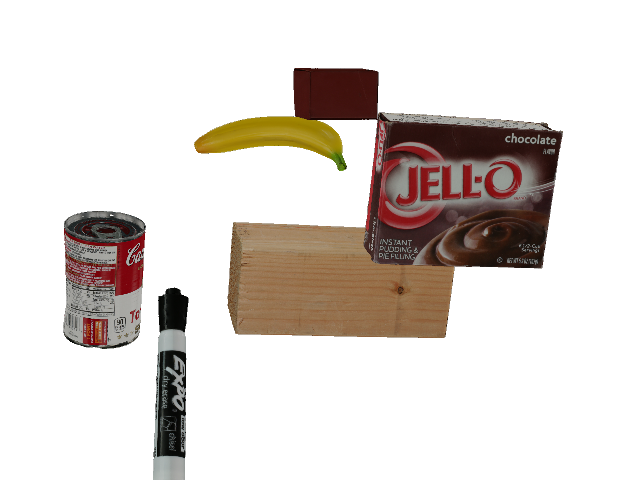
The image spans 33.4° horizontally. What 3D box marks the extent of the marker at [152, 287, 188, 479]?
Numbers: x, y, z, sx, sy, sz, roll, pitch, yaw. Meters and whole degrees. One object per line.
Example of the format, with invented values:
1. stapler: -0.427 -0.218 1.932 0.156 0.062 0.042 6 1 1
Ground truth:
1. marker: -0.090 0.087 0.643 0.020 0.121 0.020 -2 -23 -1

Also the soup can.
1. soup can: -0.187 0.034 0.915 0.068 0.102 0.068 6 20 -2

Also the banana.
1. banana: -0.055 -0.126 1.309 0.198 0.037 0.069 7 39 17

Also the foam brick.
1. foam brick: 0.016 -0.153 1.112 0.078 0.051 0.053 -2 13 -19

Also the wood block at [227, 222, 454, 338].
1. wood block: 0.017 0.039 1.047 0.206 0.091 0.090 3 15 -11

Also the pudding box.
1. pudding box: 0.088 -0.031 0.668 0.113 0.090 0.039 1 19 -11
